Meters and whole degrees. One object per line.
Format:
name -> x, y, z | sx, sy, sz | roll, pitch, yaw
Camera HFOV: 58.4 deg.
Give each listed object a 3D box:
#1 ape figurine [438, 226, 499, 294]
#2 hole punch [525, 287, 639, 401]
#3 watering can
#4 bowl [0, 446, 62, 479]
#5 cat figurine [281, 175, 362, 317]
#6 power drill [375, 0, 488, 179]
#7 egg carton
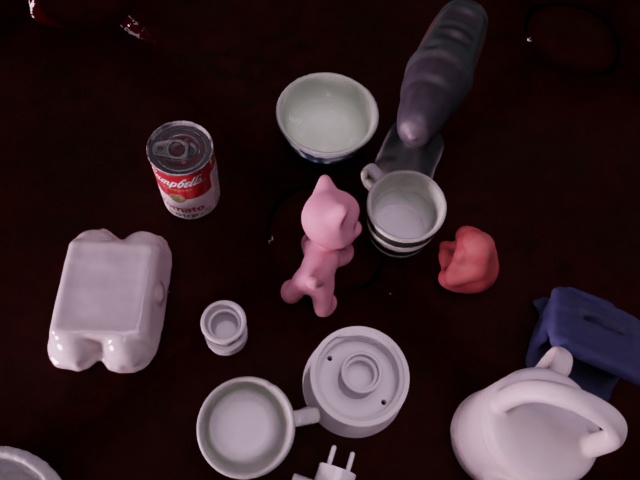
ape figurine -> 0.165, 0.018, 0.627 | 0.076, 0.092, 0.078 | 42, 68, 14
hole punch -> 0.282, 0.101, 0.600 | 0.108, 0.091, 0.101 | 23, 65, 6
watering can -> 0.189, 0.171, 0.500 | 0.101, 0.194, 0.173 | 8, 64, -1
bowl -> -0.278, 0.264, 0.477 | 0.167, 0.075, 0.167 | 2, 65, -4
cat figurine -> 0.006, 0.002, 0.604 | 0.067, 0.118, 0.128 | 16, 64, 3
power drill -> 0.119, -0.144, 0.634 | 0.075, 0.208, 0.230 | 21, 65, 5
egg carton -> -0.209, 0.060, 0.583 | 0.107, 0.069, 0.150 | 2, 65, -4
